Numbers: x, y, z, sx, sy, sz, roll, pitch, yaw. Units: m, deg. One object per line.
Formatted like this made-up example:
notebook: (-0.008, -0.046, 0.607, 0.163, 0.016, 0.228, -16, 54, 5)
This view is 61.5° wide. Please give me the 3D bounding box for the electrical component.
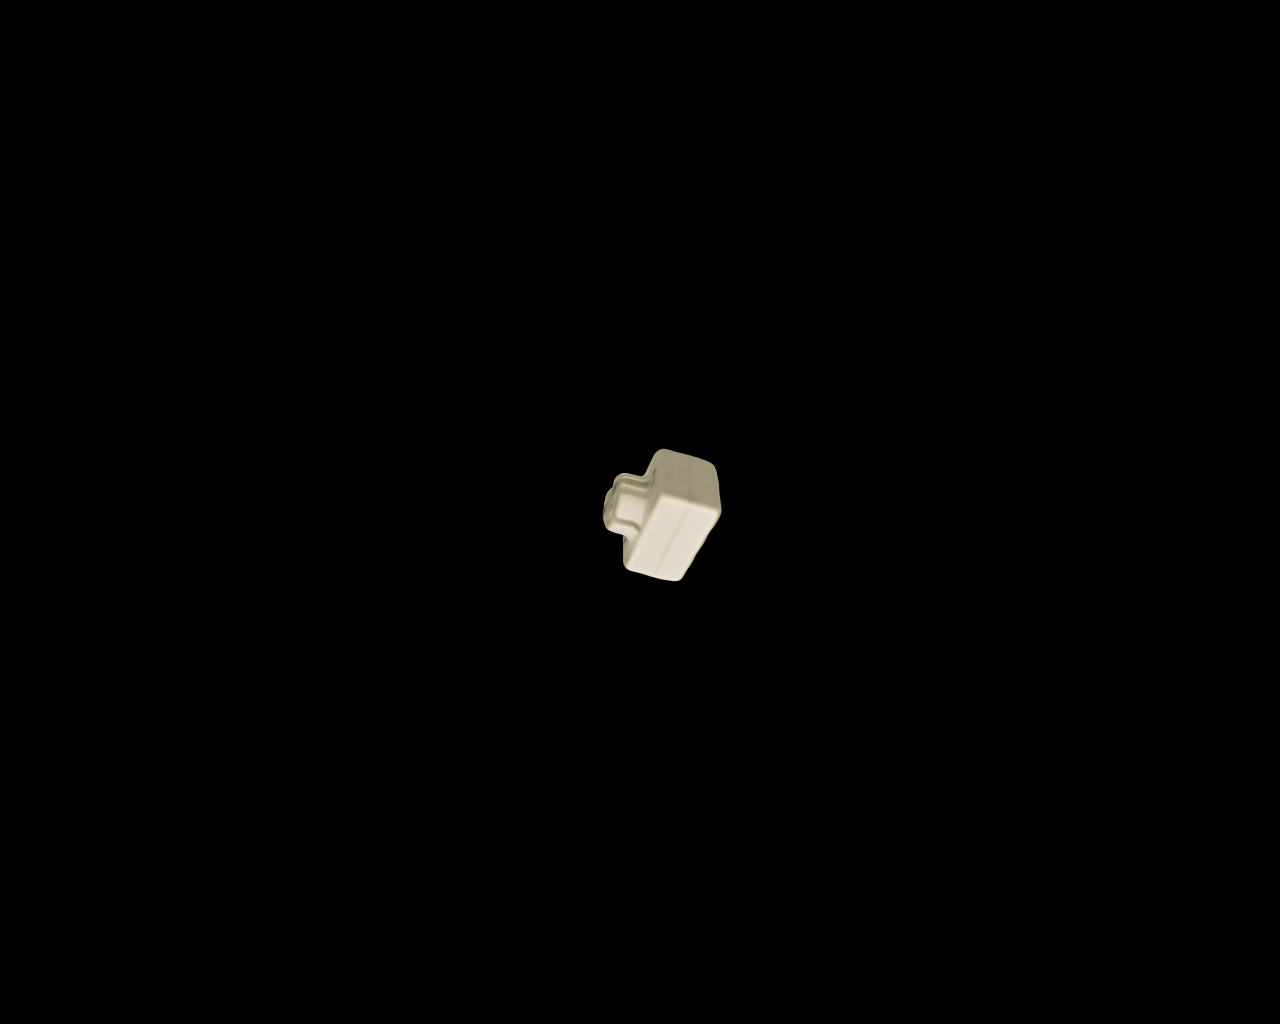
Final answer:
electrical component: (0.001, -0.003, 0.650, 0.077, 0.065, 0.047, 16, 40, -13)
